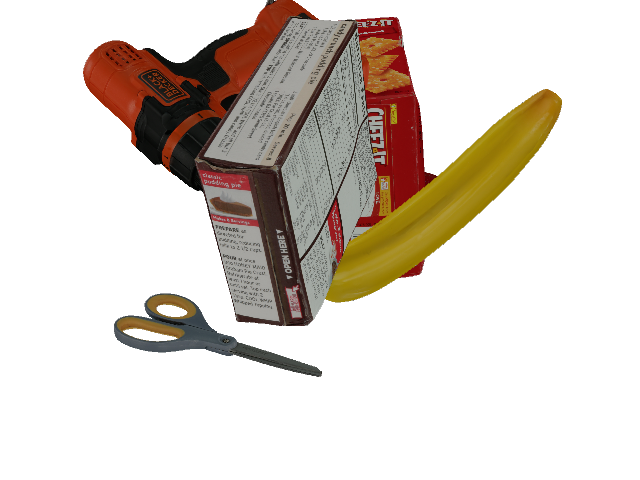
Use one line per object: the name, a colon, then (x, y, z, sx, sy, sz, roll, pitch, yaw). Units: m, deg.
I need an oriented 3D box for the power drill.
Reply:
power drill: (-0.051, -0.103, 0.785, 0.184, 0.057, 0.187, 43, 48, 20)

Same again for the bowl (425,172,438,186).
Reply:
bowl: (0.076, -0.029, 1.175, 0.162, 0.055, 0.162, 4, 25, -2)

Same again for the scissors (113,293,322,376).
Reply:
scissors: (-0.095, 0.088, 1.024, 0.202, 0.016, 0.096, 7, 30, 2)

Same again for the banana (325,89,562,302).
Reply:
banana: (0.068, -0.018, 0.652, 0.197, 0.037, 0.069, -37, -12, -5)

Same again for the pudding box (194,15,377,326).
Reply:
pudding box: (-0.010, -0.032, 0.468, 0.039, 0.090, 0.113, 4, 42, 18)

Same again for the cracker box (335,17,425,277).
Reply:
cracker box: (0.050, -0.087, 0.936, 0.072, 0.164, 0.213, -4, 28, 3)
